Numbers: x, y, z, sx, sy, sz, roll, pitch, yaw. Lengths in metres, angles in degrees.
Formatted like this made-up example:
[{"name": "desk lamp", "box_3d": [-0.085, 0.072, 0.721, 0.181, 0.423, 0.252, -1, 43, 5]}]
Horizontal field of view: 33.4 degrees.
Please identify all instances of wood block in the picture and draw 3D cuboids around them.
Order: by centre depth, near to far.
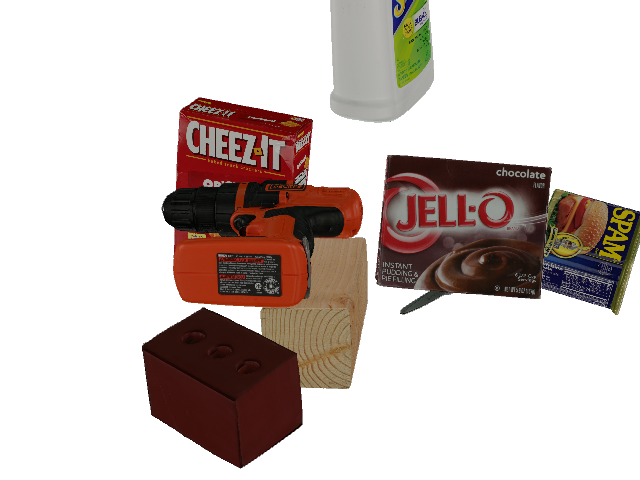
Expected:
[{"name": "wood block", "box_3d": [-0.001, 0.073, 1.157, 0.091, 0.090, 0.206, 1, 20, 7]}]

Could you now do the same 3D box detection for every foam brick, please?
[{"name": "foam brick", "box_3d": [-0.056, 0.083, 0.612, 0.078, 0.051, 0.052, 22, 37, 34]}]

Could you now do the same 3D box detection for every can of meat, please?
[{"name": "can of meat", "box_3d": [0.231, 0.007, 0.928, 0.084, 0.057, 0.102, 17, 46, 16]}]

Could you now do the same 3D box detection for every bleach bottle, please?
[{"name": "bleach bottle", "box_3d": [0.042, -0.226, 0.832, 0.068, 0.251, 0.102, 13, 37, 28]}]

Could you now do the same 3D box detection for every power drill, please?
[{"name": "power drill", "box_3d": [-0.064, -0.006, 0.903, 0.184, 0.057, 0.187, 0, 21, 9]}]

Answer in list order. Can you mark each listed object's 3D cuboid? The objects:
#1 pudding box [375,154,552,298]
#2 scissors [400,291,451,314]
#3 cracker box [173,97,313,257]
[{"name": "pudding box", "box_3d": [0.097, -0.010, 0.732, 0.113, 0.090, 0.039, 5, 3, 3]}, {"name": "scissors", "box_3d": [0.144, 0.043, 1.278, 0.201, 0.016, 0.096, -10, 40, -36]}, {"name": "cracker box", "box_3d": [-0.105, -0.065, 1.404, 0.164, 0.214, 0.072, 13, 26, 14]}]
